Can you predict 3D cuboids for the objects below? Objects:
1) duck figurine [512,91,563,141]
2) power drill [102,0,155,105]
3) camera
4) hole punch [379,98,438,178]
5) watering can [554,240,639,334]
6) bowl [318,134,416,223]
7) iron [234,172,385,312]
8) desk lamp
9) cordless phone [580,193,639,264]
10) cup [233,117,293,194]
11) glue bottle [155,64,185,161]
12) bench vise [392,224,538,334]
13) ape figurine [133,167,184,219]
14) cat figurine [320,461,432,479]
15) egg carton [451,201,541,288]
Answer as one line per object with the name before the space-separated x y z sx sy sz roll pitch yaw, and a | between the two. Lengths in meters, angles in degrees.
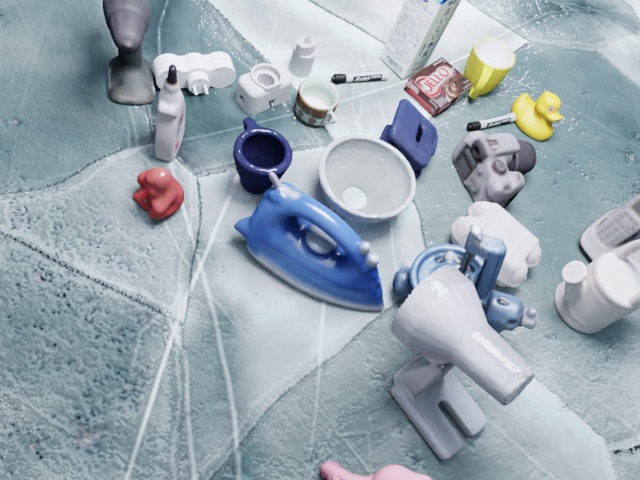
duck figurine | 0.446 -0.265 1.161 0.078 0.086 0.104 -25 71 -27
power drill | -0.297 -0.316 0.894 0.076 0.208 0.229 -3 62 -18
camera | 0.337 -0.138 1.047 0.137 0.100 0.143 -10 64 -21
hole punch | 0.164 -0.184 1.027 0.101 0.091 0.109 22 57 -3
watering can | 0.466 0.071 0.911 0.173 0.194 0.101 -12 65 -22
bowl | 0.070 -0.090 0.955 0.168 0.074 0.167 7 59 -13
iron | 0.008 0.003 0.844 0.258 0.141 0.119 34 57 4
desk lamp | 0.177 0.161 0.761 0.118 0.213 0.203 -29 73 -28
cordless phone | 0.559 -0.005 0.987 0.094 0.185 0.147 -30 73 -28
cup | -0.102 -0.127 0.913 0.092 0.095 0.117 -16 67 -24
glue bottle | -0.227 -0.199 0.870 0.037 0.173 0.078 12 58 -9
bench vise | 0.232 0.054 0.835 0.207 0.219 0.121 10 59 -11
ape figurine | -0.238 -0.076 0.844 0.076 0.092 0.078 1 61 -16
cat figurine | 0.066 0.307 0.702 0.128 0.117 0.067 15 58 -8
egg carton | 0.297 0.007 0.971 0.150 0.069 0.107 43 59 10
